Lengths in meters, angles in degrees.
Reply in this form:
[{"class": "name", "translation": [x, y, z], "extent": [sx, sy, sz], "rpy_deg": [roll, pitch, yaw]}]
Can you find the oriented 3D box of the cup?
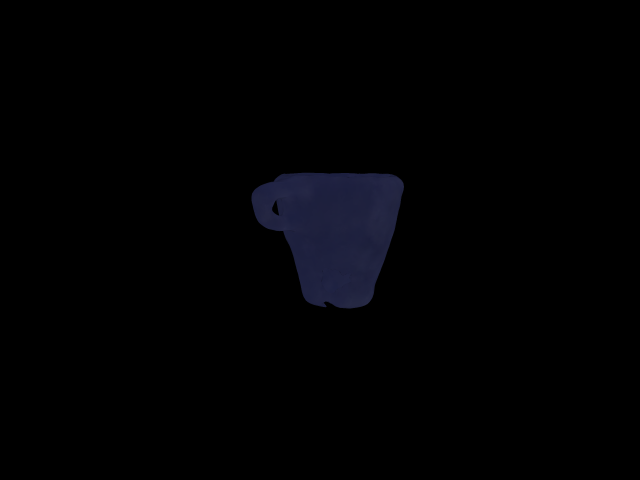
[{"class": "cup", "translation": [0.004, 0.001, 0.400], "extent": [0.118, 0.095, 0.091], "rpy_deg": [-8, 11, -43]}]
